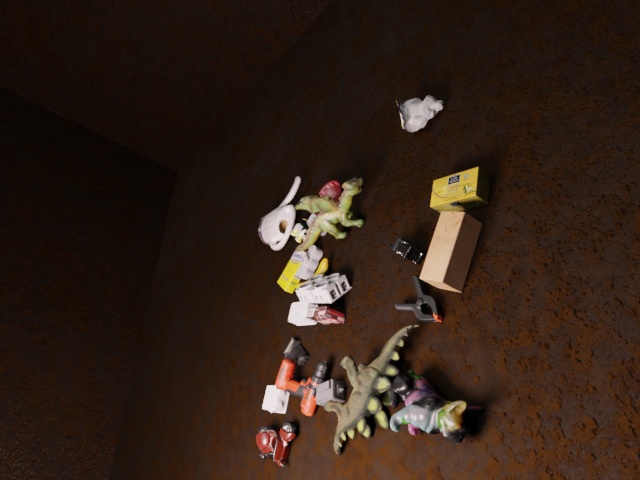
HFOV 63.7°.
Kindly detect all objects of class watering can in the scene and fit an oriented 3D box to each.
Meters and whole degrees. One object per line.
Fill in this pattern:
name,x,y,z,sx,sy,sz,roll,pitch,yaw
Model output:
watering can,-0.173,-0.110,2.322,0.222,0.103,0.354,-18,53,50

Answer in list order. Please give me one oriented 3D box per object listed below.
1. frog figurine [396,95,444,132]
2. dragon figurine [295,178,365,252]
frog figurine,0.364,-0.458,1.843,0.159,0.120,0.141,-12,39,9
dragon figurine,0.006,-0.096,1.905,0.406,0.239,0.125,-32,42,21
